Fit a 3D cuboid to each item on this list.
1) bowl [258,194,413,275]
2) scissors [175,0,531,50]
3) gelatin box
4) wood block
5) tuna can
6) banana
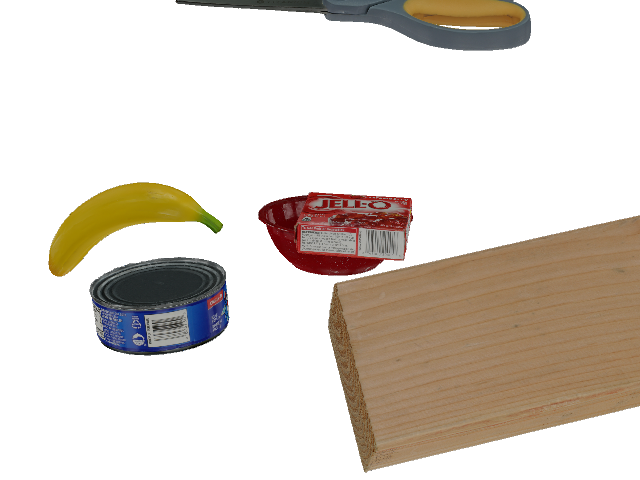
[{"bbox_3d":[0.016,-0.003,1.115,0.162,0.055,0.162,0,16,0],"label":"bowl"},{"bbox_3d":[0.026,-0.143,0.616,0.202,0.016,0.096,14,42,21],"label":"scissors"},{"bbox_3d":[0.028,-0.013,0.869,0.089,0.030,0.073,4,23,7],"label":"gelatin box"},{"bbox_3d":[0.115,0.055,0.588,0.206,0.091,0.090,-12,-19,-6],"label":"wood block"},{"bbox_3d":[-0.101,0.041,0.675,0.086,0.034,0.086,-4,19,1],"label":"tuna can"},{"bbox_3d":[-0.187,-0.014,0.981,0.198,0.069,0.037,-14,17,28],"label":"banana"}]
